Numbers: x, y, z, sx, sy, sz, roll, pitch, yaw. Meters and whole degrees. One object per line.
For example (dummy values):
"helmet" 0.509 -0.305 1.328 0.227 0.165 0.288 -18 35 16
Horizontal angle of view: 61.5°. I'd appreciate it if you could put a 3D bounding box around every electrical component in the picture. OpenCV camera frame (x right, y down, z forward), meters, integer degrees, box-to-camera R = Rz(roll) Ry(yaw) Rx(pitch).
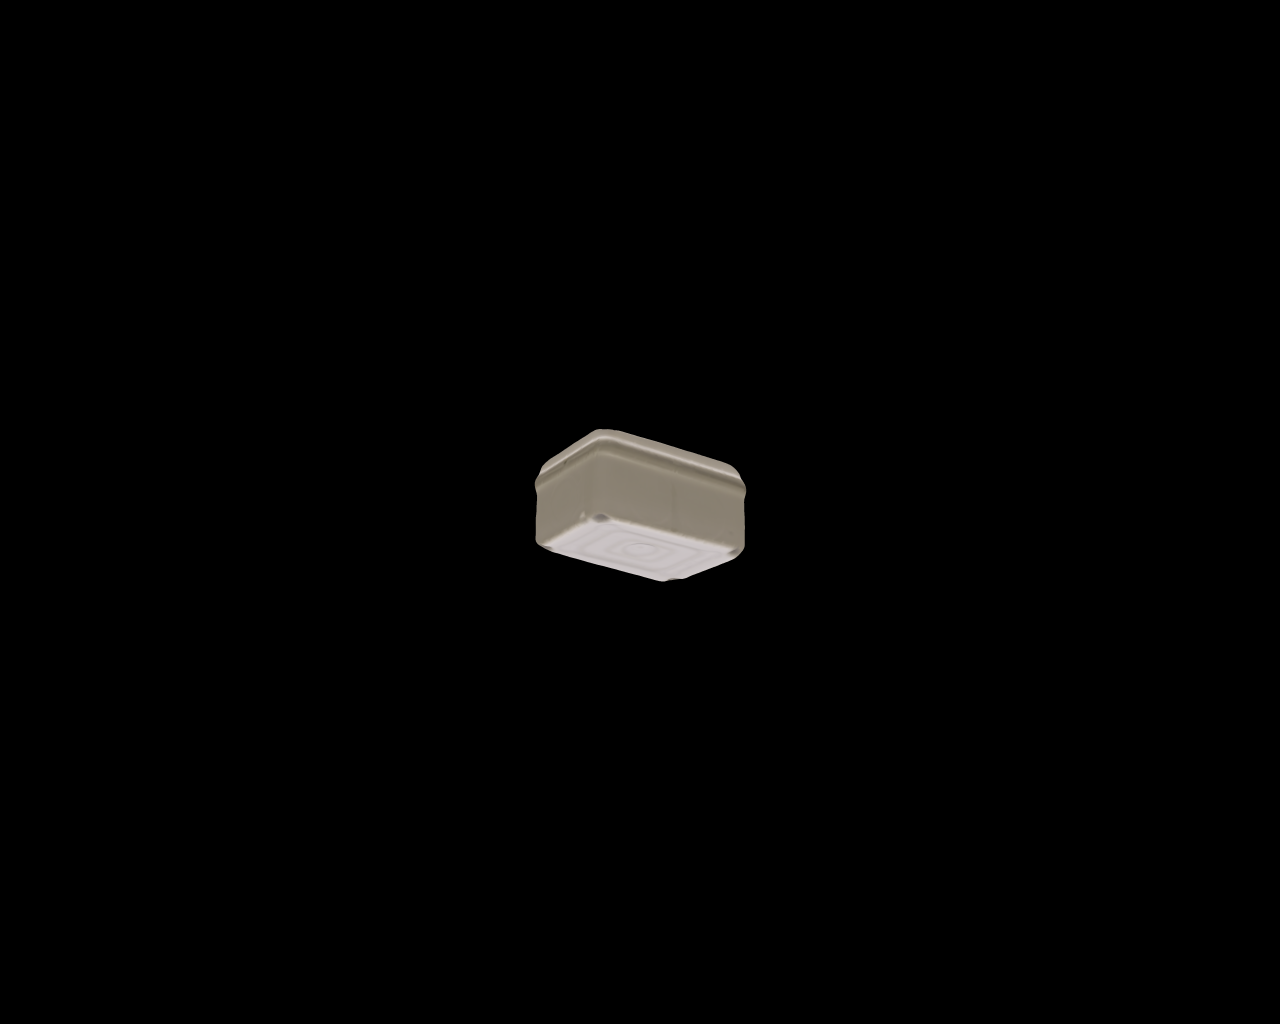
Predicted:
"electrical component" 0.001 -0.003 0.650 0.113 0.057 0.078 16 -27 -34
